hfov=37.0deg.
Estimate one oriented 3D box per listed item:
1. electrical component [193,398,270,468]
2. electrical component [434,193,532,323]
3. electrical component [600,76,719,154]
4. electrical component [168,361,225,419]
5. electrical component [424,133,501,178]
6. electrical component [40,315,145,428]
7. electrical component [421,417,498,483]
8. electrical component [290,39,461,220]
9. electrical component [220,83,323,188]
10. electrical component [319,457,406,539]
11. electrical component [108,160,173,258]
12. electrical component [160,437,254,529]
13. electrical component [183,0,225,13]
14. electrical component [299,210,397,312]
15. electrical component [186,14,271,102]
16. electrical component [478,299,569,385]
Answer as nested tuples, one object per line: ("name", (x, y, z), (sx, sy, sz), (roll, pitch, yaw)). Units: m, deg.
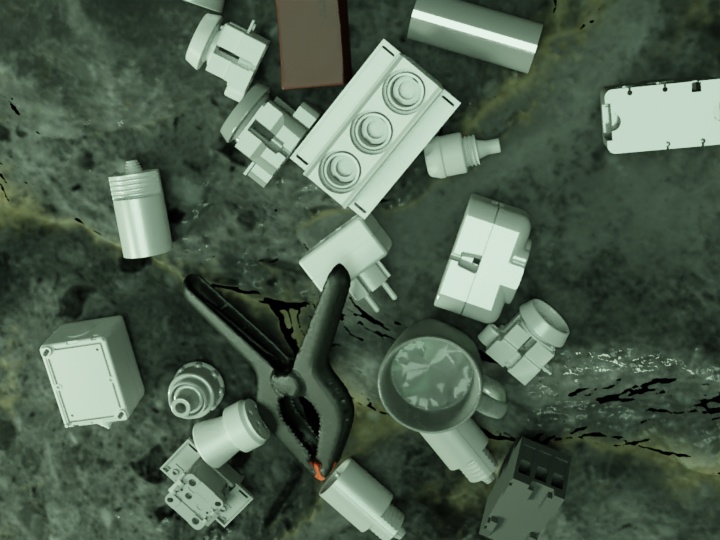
("electrical component", (-0.114, 0.145, 0.961), (0.055, 0.045, 0.045), (-29, 97, 13))
("electrical component", (0.105, -0.008, 0.889), (0.059, 0.053, 0.095), (19, 105, 3))
("electrical component", (0.236, -0.122, 0.842), (0.089, 0.055, 0.050), (-4, 102, 9))
("electrical component", (-0.149, 0.111, 0.948), (0.048, 0.062, 0.048), (2, 103, 8))
("electrical component", (0.084, -0.096, 0.882), (0.061, 0.035, 0.035), (-11, 101, 8))
("electrical component", (-0.235, 0.094, 0.961), (0.062, 0.061, 0.096), (-9, 109, 10))
("electrical component", (0.089, 0.152, 0.934), (0.043, 0.043, 0.081), (-38, 95, 14))
("electrical component", (0.013, -0.114, 0.872), (0.079, 0.063, 0.121), (40, 105, -2))
("electrical component", (-0.078, -0.116, 0.889), (0.057, 0.058, 0.078), (38, 105, -5))
("electrical component", (0.008, 0.210, 0.959), (0.081, 0.043, 0.043), (42, 105, -3))
("electrical component", (-0.189, -0.054, 0.926), (0.043, 0.043, 0.081), (-6, 102, 10))
("electrical component", (-0.141, 0.196, 0.967), (0.081, 0.064, 0.042), (42, 106, -3))
("electrical component", (-0.131, -0.240, 0.870), (0.055, 0.055, 0.047), (20, 101, 3))
("electrical component", (0.000, 0.000, 0.909), (0.066, 0.047, 0.076), (-36, 96, 14))
("electrical component", (-0.110, -0.179, 0.885), (0.055, 0.048, 0.066), (26, 105, -6))
("electrical component", (0.142, 0.058, 0.904), (0.066, 0.048, 0.055), (40, 112, -2))
